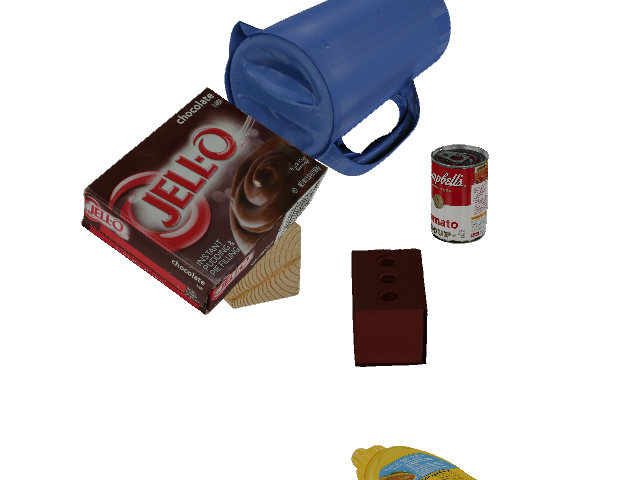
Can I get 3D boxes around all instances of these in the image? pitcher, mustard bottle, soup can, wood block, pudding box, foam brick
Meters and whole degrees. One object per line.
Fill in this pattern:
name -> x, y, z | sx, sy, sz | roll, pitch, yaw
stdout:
pitcher -> 0.034, -0.177, 1.078 | 0.145, 0.149, 0.242 | 16, 38, 35
mustard bottle -> 0.097, 0.234, 0.973 | 0.096, 0.058, 0.192 | -15, 24, -37
soup can -> 0.166, -0.056, 1.280 | 0.068, 0.102, 0.068 | -2, 27, 1
wood block -> -0.112, -0.004, 1.293 | 0.090, 0.090, 0.206 | -11, 26, -28
pudding box -> -0.064, -0.025, 0.601 | 0.090, 0.039, 0.113 | 35, 50, 9
foam brick -> 0.049, 0.047, 0.770 | 0.053, 0.051, 0.078 | -2, 32, 2
